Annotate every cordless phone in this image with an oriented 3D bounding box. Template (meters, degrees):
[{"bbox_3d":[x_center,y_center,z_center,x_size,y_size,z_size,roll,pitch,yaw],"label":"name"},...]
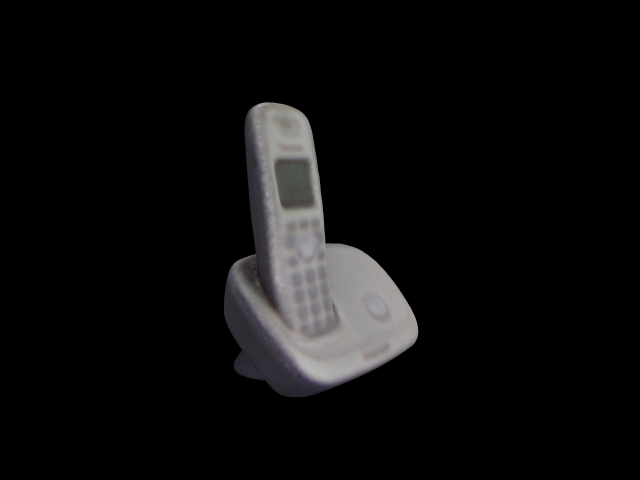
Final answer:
[{"bbox_3d":[0.004,0.001,0.400,0.093,0.185,0.148,5,9,36],"label":"cordless phone"}]
